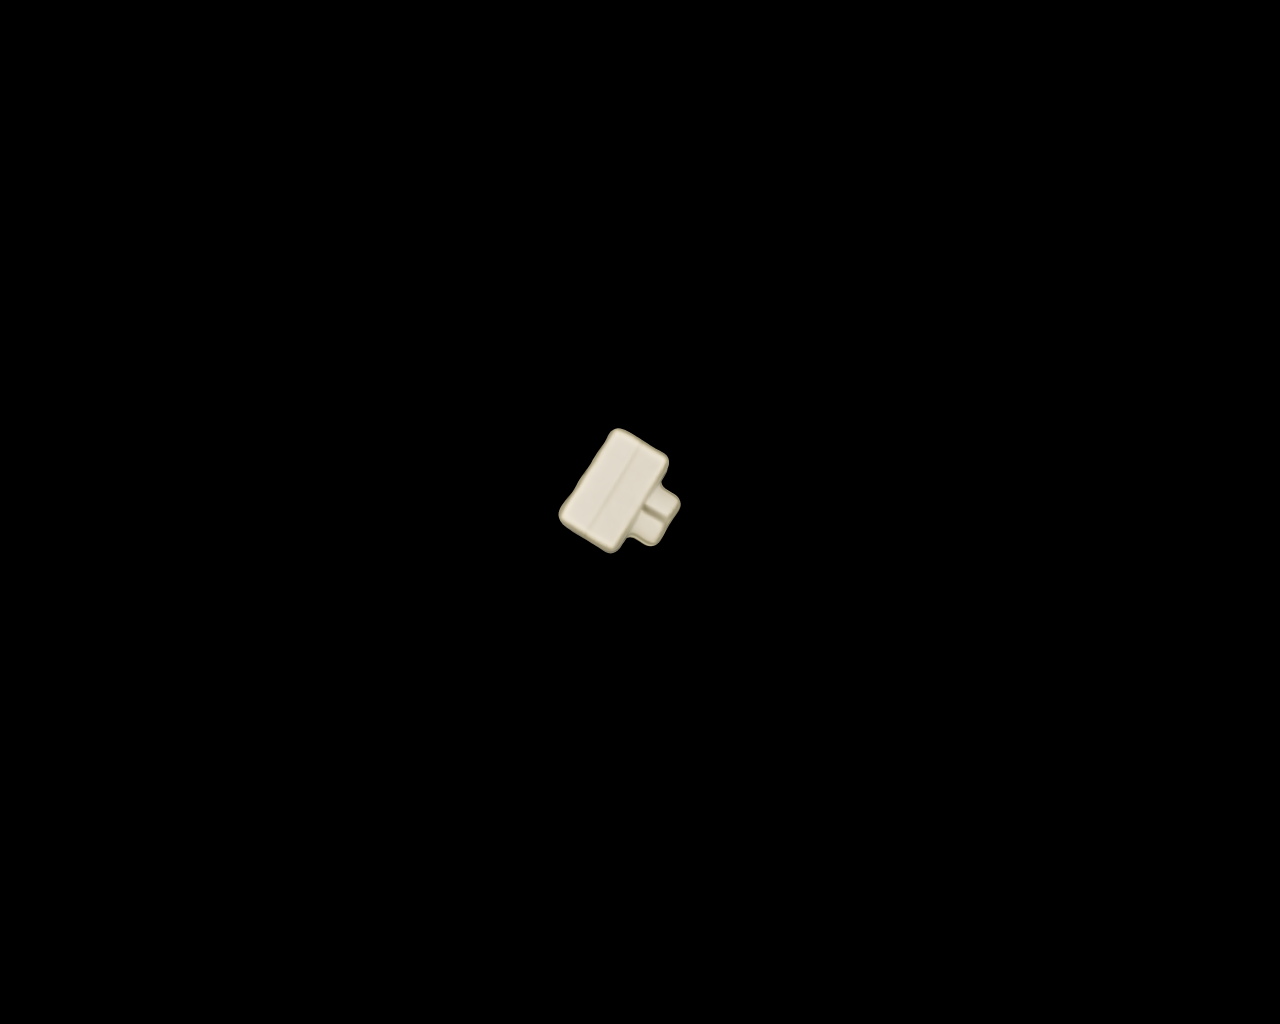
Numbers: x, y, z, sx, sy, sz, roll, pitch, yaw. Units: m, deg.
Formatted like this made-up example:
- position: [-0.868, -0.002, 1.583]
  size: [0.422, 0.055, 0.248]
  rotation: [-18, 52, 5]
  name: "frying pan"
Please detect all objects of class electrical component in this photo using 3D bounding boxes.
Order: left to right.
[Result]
- position: [0.001, -0.003, 0.650]
  size: [0.077, 0.065, 0.047]
  rotation: [32, -4, 2]
  name: "electrical component"
